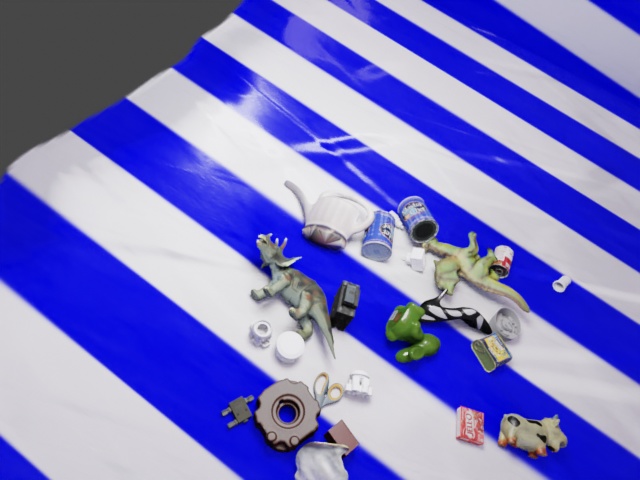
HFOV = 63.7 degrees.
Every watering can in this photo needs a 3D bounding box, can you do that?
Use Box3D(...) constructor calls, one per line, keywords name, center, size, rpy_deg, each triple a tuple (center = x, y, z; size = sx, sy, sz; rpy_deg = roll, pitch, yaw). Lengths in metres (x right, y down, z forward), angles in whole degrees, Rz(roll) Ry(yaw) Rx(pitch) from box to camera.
Box3D(name="watering can", center=(0.005, -0.088, 1.739), size=(0.349, 0.101, 0.229), rpy_deg=(16, 56, 15))

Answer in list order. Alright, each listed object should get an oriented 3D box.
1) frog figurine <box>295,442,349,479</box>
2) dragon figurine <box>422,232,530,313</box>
Box3D(name="frog figurine", center=(0.003, 0.578, 1.247), size=(0.137, 0.120, 0.163), rpy_deg=(-5, 60, 19))
Box3D(name="dragon figurine", center=(0.492, 0.119, 1.739), size=(0.244, 0.119, 0.417), rpy_deg=(-22, 56, -20))
